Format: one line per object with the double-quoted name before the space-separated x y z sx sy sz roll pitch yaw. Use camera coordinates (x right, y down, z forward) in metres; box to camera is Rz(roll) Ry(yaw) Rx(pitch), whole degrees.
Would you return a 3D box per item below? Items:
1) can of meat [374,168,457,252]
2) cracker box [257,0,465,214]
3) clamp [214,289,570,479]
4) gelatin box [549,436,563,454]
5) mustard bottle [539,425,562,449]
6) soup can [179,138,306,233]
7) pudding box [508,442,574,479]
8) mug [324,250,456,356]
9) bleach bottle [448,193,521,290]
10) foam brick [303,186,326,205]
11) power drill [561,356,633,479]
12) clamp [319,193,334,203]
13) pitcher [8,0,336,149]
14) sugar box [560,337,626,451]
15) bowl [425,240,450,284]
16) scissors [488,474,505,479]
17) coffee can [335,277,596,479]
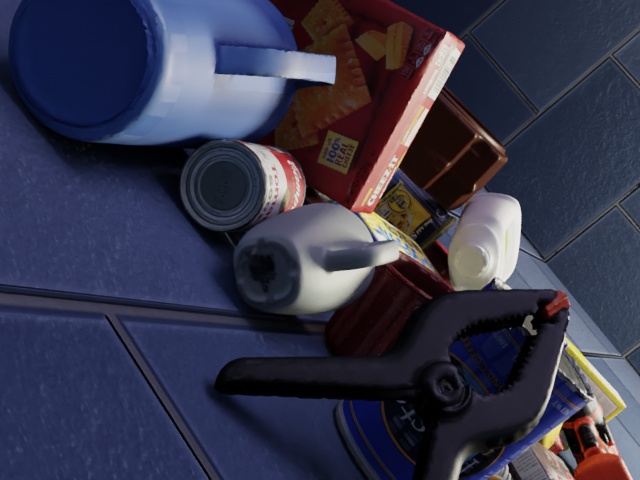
"can of meat" 0.076 -0.017 1.107 0.084 0.102 0.057 47 14 1
"cracker box" -0.014 -0.144 0.893 0.214 0.164 0.072 31 9 16
"clamp" 0.056 0.084 0.604 0.164 0.209 0.036 46 -24 8
"gelatin box" 0.228 0.193 1.165 0.073 0.030 0.089 48 13 -4
"mustard bottle" 0.205 0.122 1.029 0.191 0.058 0.096 73 30 -51
"soup can" -0.056 -0.040 0.795 0.068 0.068 0.102 51 12 8
"pudding box" 0.211 0.231 0.975 0.113 0.039 0.090 36 18 -47
"mug" 0.058 0.066 0.809 0.093 0.081 0.117 32 13 -16
"bleach bottle" 0.168 0.004 1.105 0.250 0.068 0.102 -14 107 -77
"foam brick" -0.006 0.001 0.883 0.078 0.053 0.051 50 12 2
"power drill" 0.296 0.227 1.153 0.184 0.057 0.187 63 13 -12
"clamp" -0.032 -0.071 1.036 0.171 0.039 0.120 43 15 -24
"pitcher" -0.099 -0.125 0.743 0.145 0.149 0.242 50 16 5
"sugar box" 0.266 0.158 1.254 0.176 0.093 0.048 47 12 -13
"bowl" 0.130 0.045 1.212 0.162 0.055 0.162 46 13 -14
"scissors" 0.084 0.166 0.783 0.202 0.016 0.096 38 28 4
"coffee can" 0.095 0.107 0.713 0.102 0.140 0.103 46 13 -14
